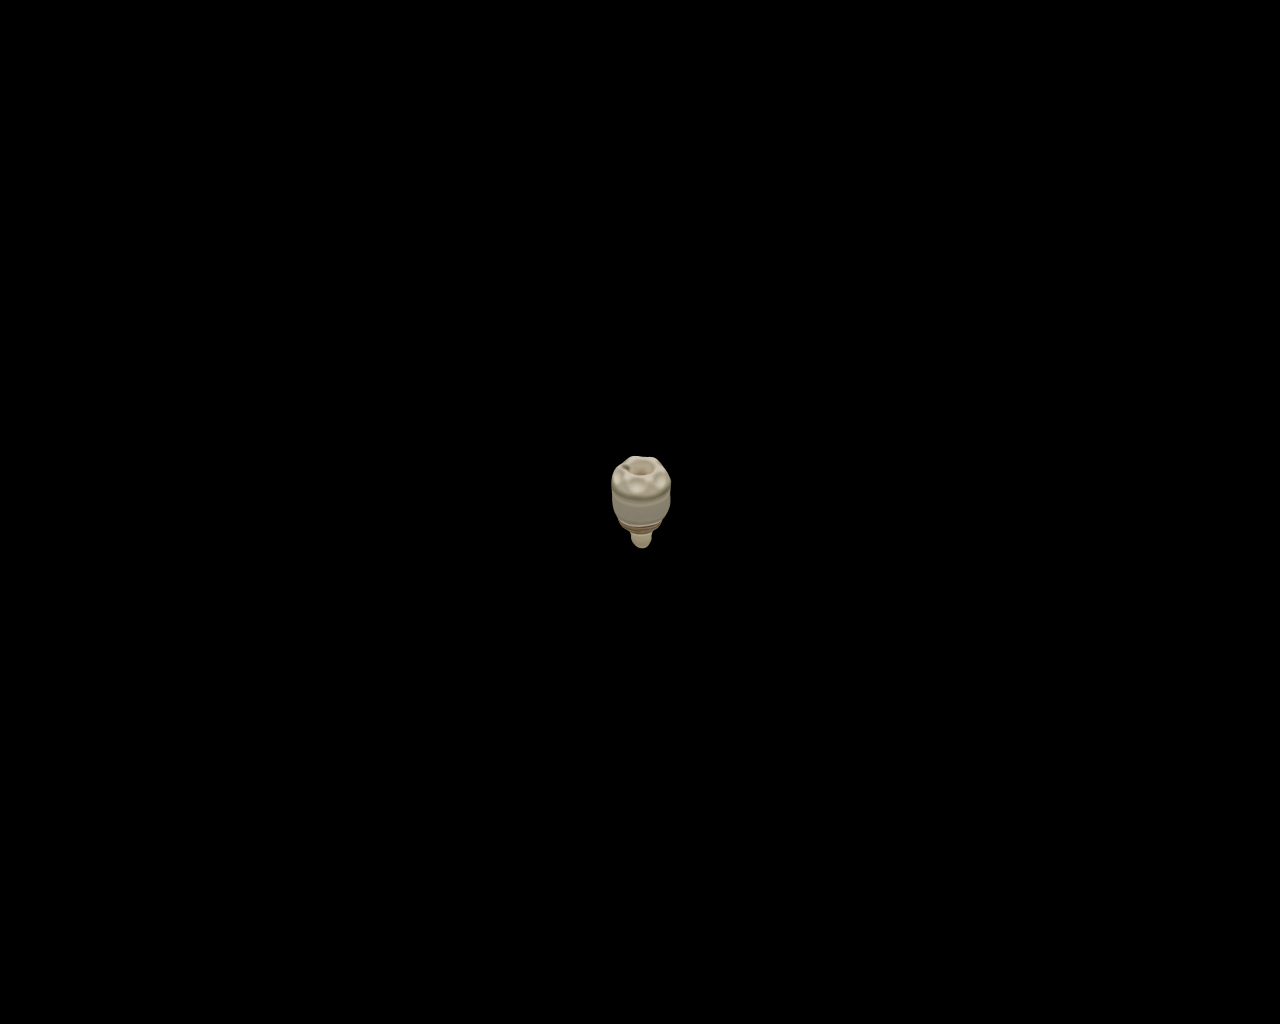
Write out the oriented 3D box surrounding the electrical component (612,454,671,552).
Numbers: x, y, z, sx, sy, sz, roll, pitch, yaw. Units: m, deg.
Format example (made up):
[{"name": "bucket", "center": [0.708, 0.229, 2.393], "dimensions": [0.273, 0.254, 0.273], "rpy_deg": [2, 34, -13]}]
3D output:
[{"name": "electrical component", "center": [0.001, -0.003, 0.650], "dimensions": [0.035, 0.061, 0.035], "rpy_deg": [0, 37, 0]}]
